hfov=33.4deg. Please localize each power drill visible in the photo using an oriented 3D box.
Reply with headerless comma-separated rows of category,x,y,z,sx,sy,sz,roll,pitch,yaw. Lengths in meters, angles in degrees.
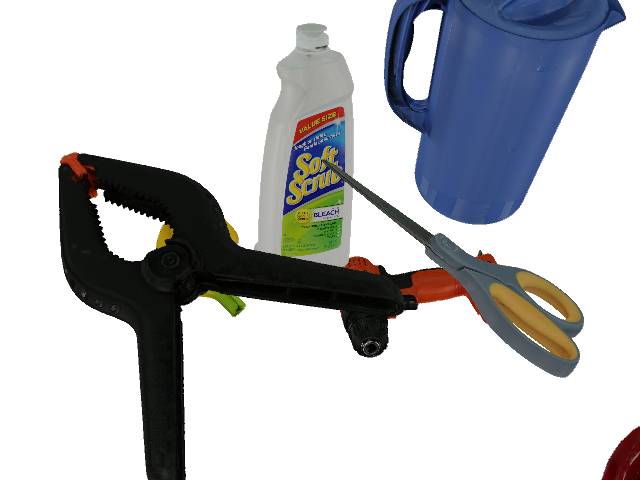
power drill,0.115,0.068,1.199,0.187,0.057,0.184,-3,27,-3

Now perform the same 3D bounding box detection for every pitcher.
pitcher,0.144,-0.129,0.932,0.149,0.243,0.144,38,54,22

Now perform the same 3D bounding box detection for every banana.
banana,-0.092,0.008,0.806,0.037,0.069,0.198,-41,15,7

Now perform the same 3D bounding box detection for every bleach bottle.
bleach bottle,-0.017,-0.090,1.067,0.102,0.251,0.068,-8,28,-16

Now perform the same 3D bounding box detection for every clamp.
clamp,-0.068,0.017,0.588,0.164,0.210,0.036,-32,-28,-16

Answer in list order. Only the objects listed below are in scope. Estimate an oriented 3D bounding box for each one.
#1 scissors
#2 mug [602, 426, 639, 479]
scissors,0.094,0.009,0.684,0.202,0.016,0.096,46,31,22
mug,0.148,0.119,0.355,0.117,0.081,0.093,5,37,8
